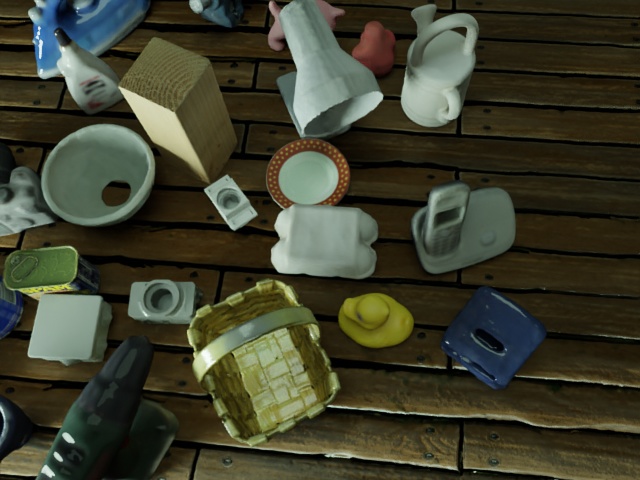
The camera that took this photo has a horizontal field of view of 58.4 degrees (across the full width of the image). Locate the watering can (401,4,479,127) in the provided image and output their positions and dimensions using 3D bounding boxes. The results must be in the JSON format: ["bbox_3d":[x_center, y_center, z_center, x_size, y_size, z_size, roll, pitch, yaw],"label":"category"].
[{"bbox_3d":[0.173,-0.266,0.847,0.101,0.194,0.172,-34,72,-9],"label":"watering can"}]

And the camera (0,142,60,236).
[{"bbox_3d":[-0.484,-0.087,0.860,0.143,0.101,0.137,-13,69,-2],"label":"camera"}]

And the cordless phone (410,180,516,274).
[{"bbox_3d":[0.198,-0.032,0.764,0.147,0.185,0.094,-20,70,-4],"label":"cordless phone"}]

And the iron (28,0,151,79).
[{"bbox_3d":[-0.400,-0.397,0.950,0.118,0.141,0.258,35,75,14],"label":"iron"}]

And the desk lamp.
[{"bbox_3d":[-0.001,-0.227,0.830,0.118,0.213,0.203,-23,70,-6],"label":"desk lamp"}]

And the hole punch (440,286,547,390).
[{"bbox_3d":[0.226,0.130,0.752,0.108,0.091,0.101,36,75,15],"label":"hole punch"}]

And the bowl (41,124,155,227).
[{"bbox_3d":[-0.323,-0.087,0.867,0.167,0.075,0.167,-1,70,2],"label":"bowl"}]

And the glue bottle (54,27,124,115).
[{"bbox_3d":[-0.365,-0.264,0.882,0.078,0.173,0.037,-33,71,-9],"label":"glue bottle"}]

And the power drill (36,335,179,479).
[{"bbox_3d":[-0.241,0.230,0.674,0.075,0.208,0.230,25,73,12],"label":"power drill"}]

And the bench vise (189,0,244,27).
[{"bbox_3d":[-0.144,-0.469,0.923,0.121,0.220,0.207,5,70,5],"label":"bench vise"}]

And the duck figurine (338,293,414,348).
[{"bbox_3d":[0.076,0.102,0.773,0.104,0.086,0.077,11,71,7],"label":"duck figurine"}]

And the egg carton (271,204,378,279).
[{"bbox_3d":[0.008,0.003,0.821,0.150,0.069,0.107,3,70,4],"label":"egg carton"}]

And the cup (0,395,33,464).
[{"bbox_3d":[-0.411,0.257,0.733,0.091,0.095,0.117,-20,70,-5],"label":"cup"}]

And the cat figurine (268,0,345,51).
[{"bbox_3d":[-0.026,-0.354,0.930,0.127,0.118,0.067,22,72,10],"label":"cat figurine"}]

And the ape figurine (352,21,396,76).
[{"bbox_3d":[0.089,-0.315,0.924,0.078,0.092,0.076,-15,70,-3],"label":"ape figurine"}]
